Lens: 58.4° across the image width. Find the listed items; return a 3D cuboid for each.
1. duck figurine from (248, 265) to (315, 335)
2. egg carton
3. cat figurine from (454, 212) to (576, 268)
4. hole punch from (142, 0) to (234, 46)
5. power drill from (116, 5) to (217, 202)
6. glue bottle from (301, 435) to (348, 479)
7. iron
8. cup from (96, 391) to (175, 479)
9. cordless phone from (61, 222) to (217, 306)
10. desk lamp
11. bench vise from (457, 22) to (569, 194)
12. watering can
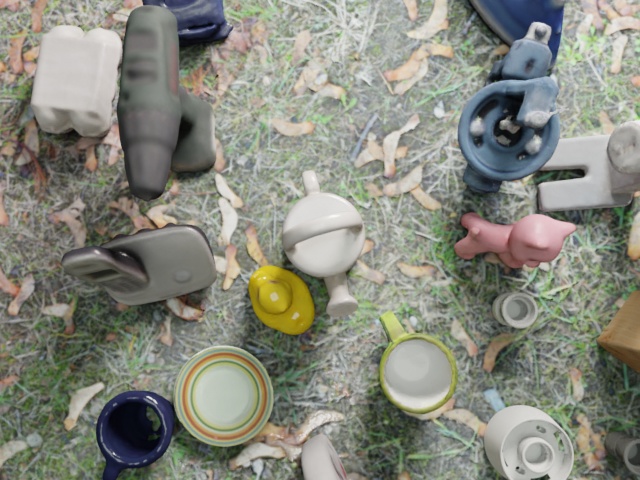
[{"bbox_3d":[-0.052,0.078,0.736,0.077,0.086,0.104,-42,86,-2],"label":"duck figurine"},{"bbox_3d":[-0.324,-0.213,0.771,0.107,0.069,0.150,6,86,2],"label":"egg carton"},{"bbox_3d":[0.245,-0.002,0.721,0.127,0.118,0.067,8,86,2],"label":"cat figurine"},{"bbox_3d":[-0.181,-0.321,0.766,0.108,0.091,0.101,-11,85,0],"label":"hole punch"},{"bbox_3d":[-0.184,-0.147,0.694,0.075,0.208,0.230,-5,86,1],"label":"power drill"},{"bbox_3d":[0.006,0.287,0.676,0.037,0.173,0.078,-32,85,-1],"label":"glue bottle"},{"bbox_3d":[0.262,-0.357,0.735,0.118,0.141,0.258,-27,86,-1],"label":"iron"},{"bbox_3d":[-0.227,0.242,0.723,0.091,0.095,0.118,26,87,3],"label":"cup"},{"bbox_3d":[-0.213,0.027,0.693,0.147,0.185,0.094,-17,85,0],"label":"cordless phone"},{"bbox_3d":[0.391,-0.096,0.677,0.203,0.213,0.118,-6,85,1],"label":"desk lamp"},{"bbox_3d":[0.229,-0.171,0.683,0.121,0.220,0.207,1,86,2],"label":"bench vise"},{"bbox_3d":[0.008,0.002,0.687,0.101,0.194,0.173,-36,86,-1],"label":"watering can"}]
